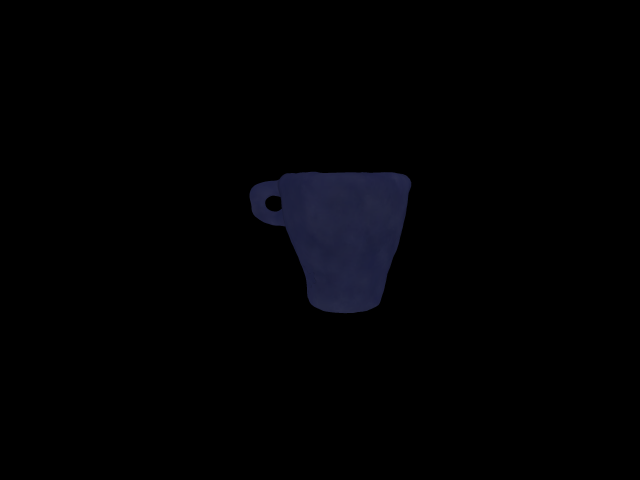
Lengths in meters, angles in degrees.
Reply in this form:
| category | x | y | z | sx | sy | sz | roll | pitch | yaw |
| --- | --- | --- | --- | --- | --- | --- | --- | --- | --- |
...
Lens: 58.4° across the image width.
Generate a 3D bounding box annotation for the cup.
| category | x | y | z | sx | sy | sz | roll | pitch | yaw |
| --- | --- | --- | --- | --- | --- | --- | --- | --- | --- |
| cup | 0.004 | 0.001 | 0.400 | 0.117 | 0.095 | 0.092 | 1 | 4 | 20 |
